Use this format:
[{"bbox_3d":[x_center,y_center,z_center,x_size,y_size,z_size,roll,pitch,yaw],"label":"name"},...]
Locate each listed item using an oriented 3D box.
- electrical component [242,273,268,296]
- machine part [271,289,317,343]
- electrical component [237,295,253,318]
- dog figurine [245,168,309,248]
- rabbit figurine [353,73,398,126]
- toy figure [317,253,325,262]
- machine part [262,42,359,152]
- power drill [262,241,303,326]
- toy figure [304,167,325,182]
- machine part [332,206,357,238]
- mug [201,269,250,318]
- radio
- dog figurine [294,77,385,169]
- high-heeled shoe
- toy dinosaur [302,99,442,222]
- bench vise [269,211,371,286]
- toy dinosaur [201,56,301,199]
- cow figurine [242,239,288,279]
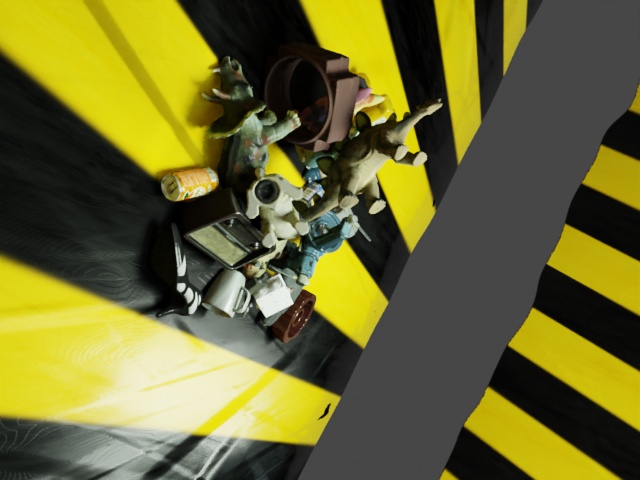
[{"bbox_3d":[-0.162,0.113,1.351,0.094,0.021,0.063,-37,162,17],"label":"electrical component"},{"bbox_3d":[-0.080,0.232,1.668,0.179,0.056,0.179,-50,159,-26],"label":"machine part"},{"bbox_3d":[-0.211,0.156,1.389,0.078,0.045,0.102,-61,154,-3],"label":"electrical component"},{"bbox_3d":[-0.095,-0.074,1.161,0.190,0.121,0.172,-114,-166,-82],"label":"dog figurine"},{"bbox_3d":[0.113,-0.358,1.432,0.162,0.173,0.122,-25,165,24],"label":"rabbit figurine"},{"bbox_3d":[-0.004,-0.012,1.530,0.082,0.089,0.180,-46,-173,36],"label":"toy figure"},{"bbox_3d":[-0.027,-0.303,1.141,0.087,0.201,0.201,-29,138,-46],"label":"machine part"},{"bbox_3d":[-0.102,0.114,1.518,0.232,0.086,0.207,-49,146,-26],"label":"power drill"},{"bbox_3d":[0.015,-0.212,1.470,0.154,0.058,0.064,-48,122,-26],"label":"toy figure"},{"bbox_3d":[0.063,-0.072,1.659,0.079,0.079,0.243,-58,154,-12],"label":"machine part"},{"bbox_3d":[-0.217,0.126,1.292,0.080,0.110,0.107,54,52,-53],"label":"mug"},{"bbox_3d":[-0.193,-0.020,1.165,0.131,0.073,0.229,-23,154,9],"label":"radio"},{"bbox_3d":[0.046,-0.282,1.261,0.108,0.219,0.191,9,67,-57],"label":"dog figurine"},{"bbox_3d":[-0.285,0.062,1.135,0.145,0.086,0.248,-29,141,-56],"label":"high-heeled shoe"},{"bbox_3d":[0.076,-0.150,1.181,0.105,0.199,0.471,26,122,-40],"label":"toy dinosaur"},{"bbox_3d":[0.005,0.002,1.343,0.128,0.241,0.224,41,53,-19],"label":"bench vise"},{"bbox_3d":[-0.158,-0.166,1.130,0.192,0.131,0.404,-25,140,-36],"label":"toy dinosaur"},{"bbox_3d":[-0.135,0.012,1.358,0.195,0.086,0.127,-62,160,0],"label":"cow figurine"}]
